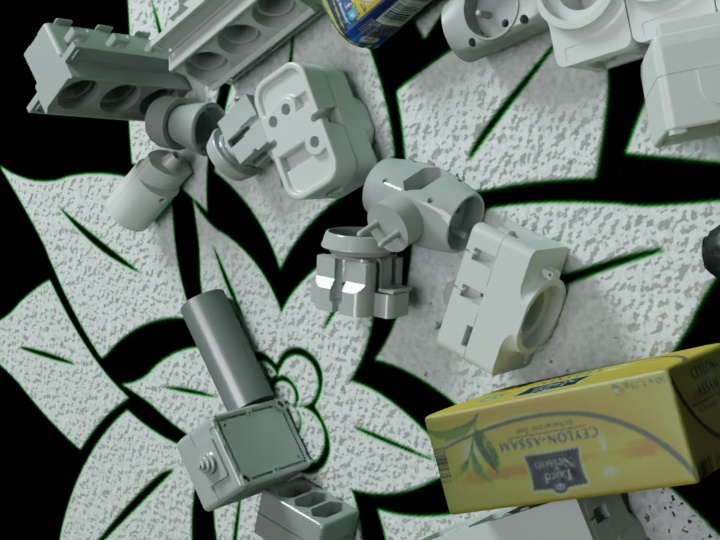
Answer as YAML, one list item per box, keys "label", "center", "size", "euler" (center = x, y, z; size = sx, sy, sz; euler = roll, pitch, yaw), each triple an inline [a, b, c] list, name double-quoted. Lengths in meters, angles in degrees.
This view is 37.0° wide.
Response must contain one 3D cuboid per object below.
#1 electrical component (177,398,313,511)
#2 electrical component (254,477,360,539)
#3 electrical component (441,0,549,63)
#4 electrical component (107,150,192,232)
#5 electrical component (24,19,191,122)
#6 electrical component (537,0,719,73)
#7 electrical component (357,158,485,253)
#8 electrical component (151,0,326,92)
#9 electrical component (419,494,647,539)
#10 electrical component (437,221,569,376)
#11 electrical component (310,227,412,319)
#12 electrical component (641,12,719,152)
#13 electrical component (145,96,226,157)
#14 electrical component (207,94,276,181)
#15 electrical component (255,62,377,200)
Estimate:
- label: "electrical component"
  center: [-0.098, 0.149, 0.854]
  size: [0.061, 0.096, 0.061]
  euler: [-38, 72, 35]
- label: "electrical component"
  center: [-0.046, 0.216, 0.850]
  size: [0.066, 0.047, 0.076]
  euler: [22, 108, 34]
- label: "electrical component"
  center: [0.092, -0.186, 0.703]
  size: [0.077, 0.044, 0.079]
  euler: [-17, 84, 38]
- label: "electrical component"
  center: [-0.180, -0.074, 0.929]
  size: [0.081, 0.043, 0.043]
  euler: [-42, 69, 33]
- label: "electrical component"
  center: [-0.210, -0.164, 0.894]
  size: [0.079, 0.121, 0.063]
  euler: [-42, 67, 33]
- label: "electrical component"
  center: [0.182, -0.179, 0.621]
  size: [0.150, 0.062, 0.089]
  euler: [-12, 87, 38]
- label: "electrical component"
  center: [0.032, -0.038, 0.745]
  size: [0.077, 0.079, 0.043]
  euler: [27, 136, 33]
- label: "electrical component"
  center: [-0.094, -0.201, 0.834]
  size: [0.121, 0.079, 0.063]
  euler: [-29, 55, 37]
- label: "electrical component"
  center: [0.113, 0.203, 0.715]
  size: [0.150, 0.062, 0.089]
  euler: [-29, 77, 37]
- label: "electrical component"
  center: [0.098, 0.020, 0.715]
  size: [0.056, 0.050, 0.089]
  euler: [29, 112, 34]
- label: "electrical component"
  center: [0.000, 0.000, 0.786]
  size: [0.078, 0.058, 0.057]
  euler: [11, 104, 38]
- label: "electrical component"
  center: [0.194, -0.105, 0.604]
  size: [0.062, 0.096, 0.061]
  euler: [-10, 88, 10]
- label: "electrical component"
  center: [-0.145, -0.120, 0.893]
  size: [0.055, 0.045, 0.045]
  euler: [14, 103, 32]
- label: "electrical component"
  center: [-0.088, -0.103, 0.854]
  size: [0.055, 0.048, 0.066]
  euler: [-38, 71, 26]
- label: "electrical component"
  center: [-0.030, -0.102, 0.798]
  size: [0.054, 0.059, 0.095]
  euler: [-27, 78, 37]
